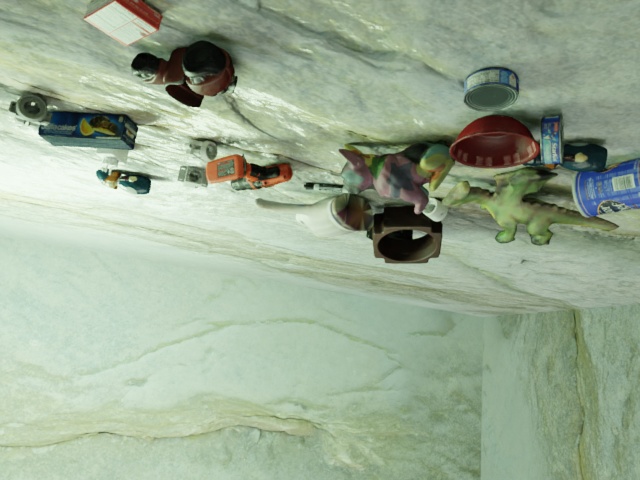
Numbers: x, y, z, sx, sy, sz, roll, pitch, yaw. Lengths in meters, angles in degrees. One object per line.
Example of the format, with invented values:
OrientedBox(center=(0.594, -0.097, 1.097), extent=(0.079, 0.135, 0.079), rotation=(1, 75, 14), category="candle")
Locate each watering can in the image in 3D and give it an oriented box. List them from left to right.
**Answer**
OrientedBox(center=(0.004, -0.074, 1.470), extent=(0.346, 0.105, 0.223), rotation=(16, -18, -35), category="watering can")

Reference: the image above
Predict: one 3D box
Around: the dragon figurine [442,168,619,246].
OrientedBox(center=(0.501, -0.089, 1.219), extent=(0.410, 0.124, 0.238), rotation=(1, -24, 17), category="dragon figurine")
